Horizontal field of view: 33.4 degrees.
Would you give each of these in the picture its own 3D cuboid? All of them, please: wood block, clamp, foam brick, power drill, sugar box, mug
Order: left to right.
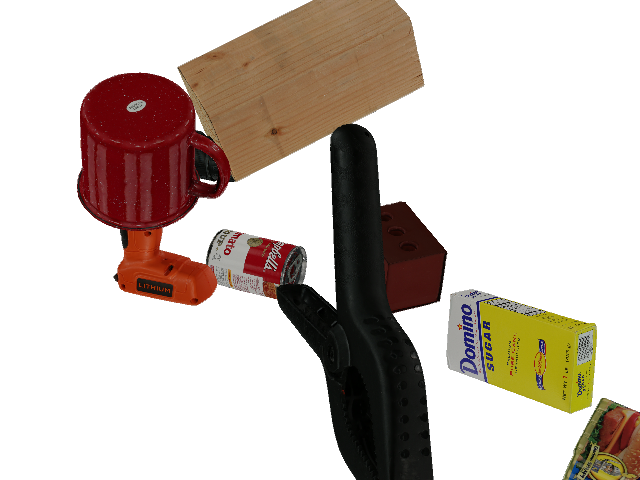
[{"bbox_3d":[-0.122,-0.064,0.779,0.117,0.093,0.081,19,-40,8],"label":"mug"},{"bbox_3d":[-0.150,-0.029,1.086,0.185,0.188,0.057,11,30,22],"label":"power drill"},{"bbox_3d":[-0.017,-0.155,1.016,0.206,0.090,0.091,-27,-41,-7],"label":"wood block"},{"bbox_3d":[0.023,0.051,0.587,0.036,0.210,0.165,-3,-44,-19],"label":"clamp"},{"bbox_3d":[0.059,0.013,0.850,0.053,0.051,0.078,-12,38,-20],"label":"foam brick"},{"bbox_3d":[0.216,0.118,1.171,0.048,0.093,0.177,-9,16,-42],"label":"sugar box"}]

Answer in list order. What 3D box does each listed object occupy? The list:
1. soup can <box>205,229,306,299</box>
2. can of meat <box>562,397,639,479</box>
[{"bbox_3d":[-0.076,0.029,1.262,0.102,0.068,0.068,13,5,21],"label":"soup can"},{"bbox_3d":[0.230,0.171,0.786,0.084,0.057,0.101,22,40,23],"label":"can of meat"}]
